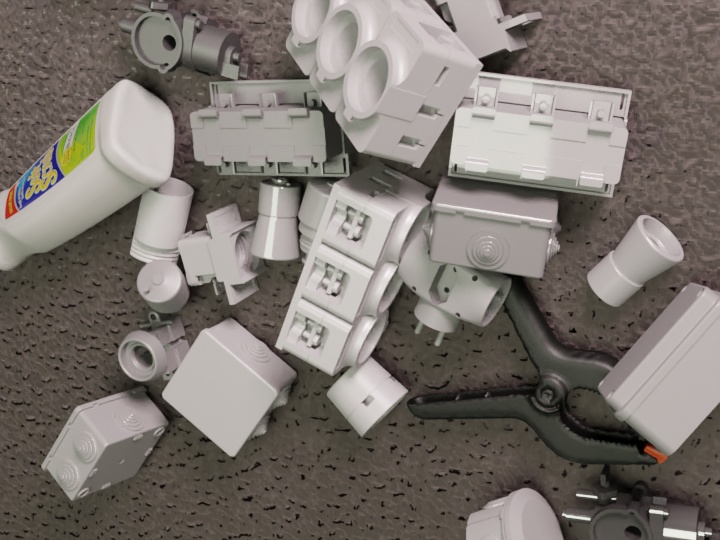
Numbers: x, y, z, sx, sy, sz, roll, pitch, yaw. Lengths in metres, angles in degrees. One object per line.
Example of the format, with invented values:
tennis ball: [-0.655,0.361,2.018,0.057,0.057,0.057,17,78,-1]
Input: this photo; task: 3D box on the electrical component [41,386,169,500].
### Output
electrical component: [-0.239,0.164,1.018,0.048,0.100,0.099,46,119,19]

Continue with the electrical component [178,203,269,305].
electrical component: [-0.121,-0.013,0.938,0.064,0.042,0.081,-6,103,27]

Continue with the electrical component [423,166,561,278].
electrical component: [0.100,-0.036,0.798,0.100,0.099,0.048,9,115,8]

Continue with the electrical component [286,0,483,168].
electrical component: [0.009,-0.157,0.777,0.089,0.062,0.150,-58,43,27]

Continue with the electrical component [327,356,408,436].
electrical component: [0.005,0.105,0.914,0.047,0.055,0.055,45,119,9]

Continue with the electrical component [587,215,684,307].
electrical component: [0.201,-0.004,0.798,0.044,0.044,0.065,45,123,5]

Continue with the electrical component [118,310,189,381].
electrical component: [-0.189,0.073,0.989,0.048,0.055,0.066,-8,103,26]

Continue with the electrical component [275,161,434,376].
electrical component: [0.000,0.000,0.861,0.062,0.089,0.150,28,116,14]

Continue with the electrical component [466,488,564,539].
electrical component: [0.129,0.224,0.883,0.051,0.080,0.080,-26,95,34]

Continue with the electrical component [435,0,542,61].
electrical component: [0.087,-0.184,0.790,0.081,0.042,0.063,-17,96,27]

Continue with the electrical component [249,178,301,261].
electrical component: [-0.069,-0.045,0.906,0.044,0.044,0.065,12,106,20]

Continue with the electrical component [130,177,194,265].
electrical component: [-0.177,-0.038,0.954,0.043,0.043,0.081,24,115,15]

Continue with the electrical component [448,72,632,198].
electrical component: [0.127,-0.095,0.772,0.121,0.063,0.078,8,110,6]

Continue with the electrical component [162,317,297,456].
electrical component: [-0.116,0.103,0.970,0.100,0.048,0.099,39,118,8]

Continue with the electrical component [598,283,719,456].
electrical component: [0.229,0.068,0.771,0.057,0.078,0.113,40,96,4]

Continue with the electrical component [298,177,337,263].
electrical component: [-0.032,-0.040,0.890,0.040,0.040,0.078,26,115,15]

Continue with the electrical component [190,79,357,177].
electrical component: [-0.071,-0.113,0.871,0.121,0.063,0.078,3,108,23]

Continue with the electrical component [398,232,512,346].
electrical component: [0.066,0.022,0.834,0.077,0.043,0.079,31,115,20]

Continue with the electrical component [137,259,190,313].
electrical component: [-0.171,0.019,0.957,0.040,0.078,0.040,-1,71,4]
